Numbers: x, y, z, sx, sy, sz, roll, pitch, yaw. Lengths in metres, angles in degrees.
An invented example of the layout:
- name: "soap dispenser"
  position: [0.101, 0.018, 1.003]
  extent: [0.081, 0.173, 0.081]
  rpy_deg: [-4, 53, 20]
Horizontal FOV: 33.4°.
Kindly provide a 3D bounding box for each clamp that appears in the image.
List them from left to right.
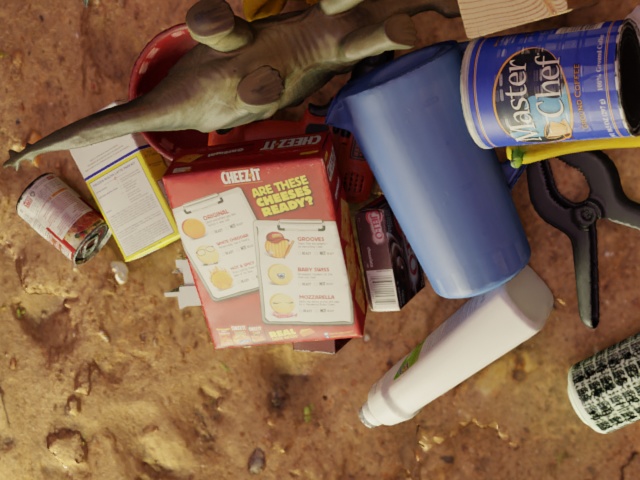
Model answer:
- name: "clamp"
  position: [0.273, -0.020, 1.087]
  extent: [0.210, 0.036, 0.165]
  rpy_deg: [47, 122, 9]

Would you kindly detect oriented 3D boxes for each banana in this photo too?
- name: "banana"
  position: [0.258, -0.097, 1.035]
  extent: [0.197, 0.070, 0.037]
  rpy_deg: [-12, 128, -16]

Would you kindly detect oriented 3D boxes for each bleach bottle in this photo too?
- name: "bleach bottle"
  position: [0.136, 0.127, 1.159]
  extent: [0.068, 0.102, 0.251]
  rpy_deg: [46, 122, -1]

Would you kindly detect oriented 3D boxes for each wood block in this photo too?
- name: "wood block"
  position: [0.189, -0.244, 0.969]
  extent: [0.090, 0.205, 0.091]
  rpy_deg: [-12, 99, 24]

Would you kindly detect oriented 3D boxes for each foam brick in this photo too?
- name: "foam brick"
  position: [0.006, 0.092, 1.205]
  extent: [0.053, 0.078, 0.051]
  rpy_deg: [4, 104, 22]

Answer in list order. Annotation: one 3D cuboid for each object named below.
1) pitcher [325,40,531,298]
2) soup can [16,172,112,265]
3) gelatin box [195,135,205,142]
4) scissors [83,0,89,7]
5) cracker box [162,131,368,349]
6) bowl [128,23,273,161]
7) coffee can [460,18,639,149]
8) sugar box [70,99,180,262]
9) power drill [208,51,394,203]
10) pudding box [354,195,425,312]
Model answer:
- name: "pitcher"
  position: [0.129, -0.072, 1.069]
  extent: [0.149, 0.144, 0.243]
  rpy_deg: [-11, 111, 44]
- name: "soup can"
  position: [-0.314, -0.027, 1.311]
  extent: [0.102, 0.068, 0.069]
  rpy_deg: [40, 115, 9]
- name: "gelatin box"
  position: [-0.121, -0.071, 1.241]
  extent: [0.089, 0.030, 0.073]
  rpy_deg: [34, 112, 12]
- name: "scissors"
  position: [-0.274, -0.381, 1.230]
  extent: [0.096, 0.016, 0.202]
  rpy_deg: [31, 113, 14]
- name: "cracker box"
  position: [-0.050, 0.004, 1.091]
  extent: [0.164, 0.072, 0.214]
  rpy_deg: [-6, 120, 12]
- name: "bowl"
  position: [-0.129, -0.164, 1.189]
  extent: [0.162, 0.055, 0.162]
  rpy_deg: [0, 104, 0]
- name: "coffee can"
  position: [0.209, -0.137, 0.950]
  extent: [0.141, 0.102, 0.103]
  rpy_deg: [-2, 103, 30]
- name: "sugar box"
  position: [-0.228, -0.071, 1.277]
  extent: [0.093, 0.048, 0.176]
  rpy_deg: [-25, 90, 26]
- name: "power drill"
  position: [-0.020, -0.141, 1.136]
  extent: [0.187, 0.057, 0.184]
  rpy_deg: [9, 99, -1]
- name: "pudding box"
  position: [0.076, 0.011, 1.148]
  extent: [0.039, 0.089, 0.113]
  rpy_deg: [-3, 103, 25]
